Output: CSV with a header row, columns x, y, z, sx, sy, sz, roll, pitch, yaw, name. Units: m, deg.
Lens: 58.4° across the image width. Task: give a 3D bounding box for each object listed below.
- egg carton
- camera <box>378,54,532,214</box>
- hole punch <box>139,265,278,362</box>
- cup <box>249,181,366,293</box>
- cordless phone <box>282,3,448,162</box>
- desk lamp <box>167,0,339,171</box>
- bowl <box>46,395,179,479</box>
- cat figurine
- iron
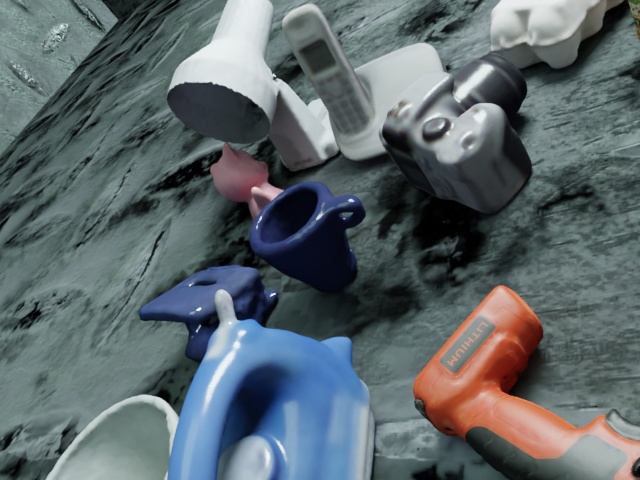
x,y,z,sx,sy,sz,roll,pitch,yaw,name
0.254,-0.250,0.610,0.150,0.070,0.107,-50,35,-13,egg carton
0.138,-0.116,0.543,0.137,0.101,0.142,-45,34,-6,camera
-0.116,0.064,0.593,0.108,0.091,0.101,-5,48,41,hole punch
0.005,0.002,0.544,0.117,0.095,0.092,-17,41,31,cup
0.052,-0.186,0.628,0.147,0.186,0.094,-18,40,29,cordless phone
-0.065,-0.184,0.713,0.117,0.214,0.203,-7,47,39,desk lamp
-0.158,0.220,0.474,0.167,0.075,0.167,-25,37,21,bowl
-0.081,-0.061,0.676,0.067,0.118,0.127,-41,34,-1,cat figurine
-0.050,0.161,0.376,0.118,0.142,0.258,-20,39,27,iron
